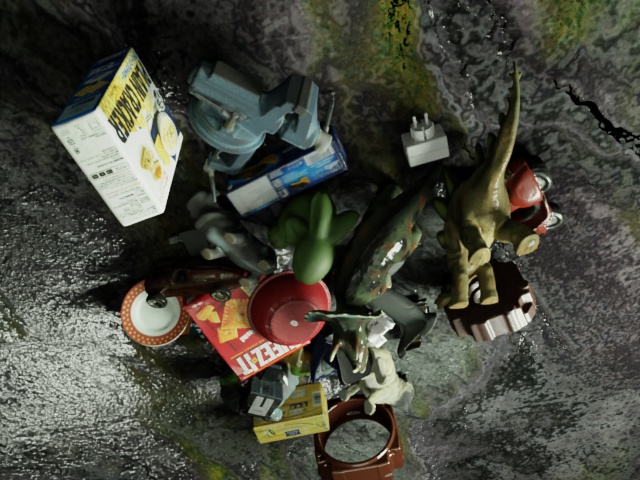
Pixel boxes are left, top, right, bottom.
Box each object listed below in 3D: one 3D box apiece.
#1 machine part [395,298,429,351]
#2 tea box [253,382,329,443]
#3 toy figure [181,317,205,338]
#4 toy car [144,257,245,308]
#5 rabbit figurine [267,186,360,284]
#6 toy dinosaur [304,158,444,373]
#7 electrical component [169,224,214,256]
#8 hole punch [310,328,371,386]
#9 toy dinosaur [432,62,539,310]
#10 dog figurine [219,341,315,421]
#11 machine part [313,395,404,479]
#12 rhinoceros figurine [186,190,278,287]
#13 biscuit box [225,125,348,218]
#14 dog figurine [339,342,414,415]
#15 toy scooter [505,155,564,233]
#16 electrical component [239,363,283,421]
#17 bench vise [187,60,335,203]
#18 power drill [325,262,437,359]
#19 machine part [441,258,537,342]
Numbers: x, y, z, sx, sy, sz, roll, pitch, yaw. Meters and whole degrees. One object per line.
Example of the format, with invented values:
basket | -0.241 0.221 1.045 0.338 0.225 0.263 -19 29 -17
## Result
machine part | 0.197 0.181 1.149 0.084 0.039 0.138 -14 129 -11
tea box | -0.069 0.407 1.270 0.170 0.098 0.068 -12 127 6
toy figure | -0.289 0.160 1.080 0.154 0.058 0.064 10 162 -17
toy car | -0.231 0.070 0.969 0.202 0.089 0.053 -8 139 22
rabbit figurine | -0.002 -0.003 0.906 0.121 0.170 0.159 26 122 -23
toy dinosaur | 0.092 0.024 0.890 0.131 0.192 0.404 24 107 6
electrical component | -0.226 0.001 0.984 0.094 0.021 0.063 -14 129 5
hole punch | 0.037 0.238 1.126 0.092 0.115 0.142 -14 173 41
toy dinosaur | 0.256 -0.043 0.874 0.105 0.199 0.470 -3 139 -14
dog figurine | -0.103 0.275 1.161 0.191 0.108 0.219 18 120 -15
machine part | 0.087 0.469 1.265 0.201 0.202 0.087 -11 126 3
rhinoceros figurine | -0.149 -0.008 0.920 0.190 0.112 0.073 43 121 -8
biscuit box | -0.055 -0.112 0.884 0.203 0.063 0.059 -24 125 13
dog figurine | 0.152 0.302 1.227 0.190 0.121 0.172 7 107 -46
toy scooter | 0.349 -0.061 0.955 0.135 0.075 0.183 -25 131 16
electrical component | -0.112 0.309 1.093 0.075 0.048 0.119 22 118 -19
bench vise | -0.106 -0.164 0.811 0.223 0.129 0.240 13 147 -26
power drill | 0.107 0.131 1.050 0.207 0.086 0.232 45 110 5
machine part | 0.317 0.110 1.027 0.179 0.179 0.056 -24 123 13
